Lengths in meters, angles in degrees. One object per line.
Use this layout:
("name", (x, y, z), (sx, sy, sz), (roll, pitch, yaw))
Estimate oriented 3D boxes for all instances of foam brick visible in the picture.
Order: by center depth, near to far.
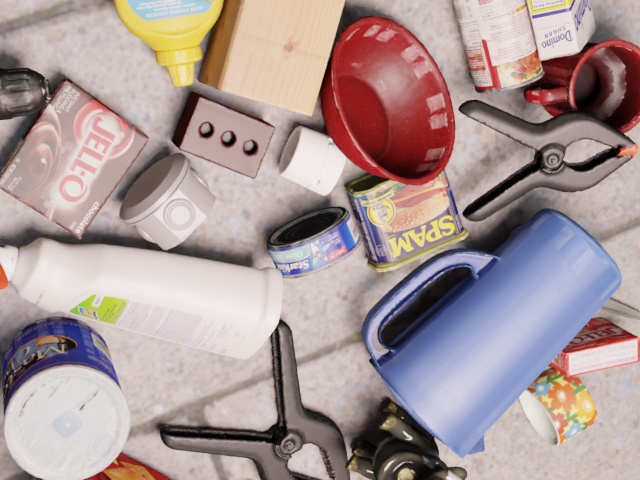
("foam brick", (-0.088, -0.096, 0.973), (0.078, 0.051, 0.053), (20, 97, -20))

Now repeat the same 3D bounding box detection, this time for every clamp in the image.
("clamp", (0.210, -0.071, 1.011), (0.171, 0.039, 0.120), (3, 120, -1))
("clamp", (-0.033, 0.189, 1.067), (0.209, 0.036, 0.164), (40, 89, -23))

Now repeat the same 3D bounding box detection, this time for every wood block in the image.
("wood block", (-0.031, -0.224, 0.939), (0.090, 0.090, 0.206), (14, 99, -21))

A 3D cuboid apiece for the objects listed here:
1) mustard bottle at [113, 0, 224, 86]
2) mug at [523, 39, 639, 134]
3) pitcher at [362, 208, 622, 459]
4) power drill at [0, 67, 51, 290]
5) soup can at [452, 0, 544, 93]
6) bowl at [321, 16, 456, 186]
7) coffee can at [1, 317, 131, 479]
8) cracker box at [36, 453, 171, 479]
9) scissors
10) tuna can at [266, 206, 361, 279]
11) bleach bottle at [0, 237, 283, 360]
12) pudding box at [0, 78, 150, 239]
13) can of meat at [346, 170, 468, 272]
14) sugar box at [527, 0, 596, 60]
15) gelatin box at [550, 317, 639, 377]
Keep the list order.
("mustard bottle", (-0.133, -0.229, 0.923), (0.096, 0.058, 0.191), (-11, 106, -13))
("mug", (0.256, -0.150, 1.049), (0.117, 0.082, 0.093), (-14, 107, -14))
("pitcher", (0.168, 0.079, 1.044), (0.243, 0.145, 0.149), (-45, 150, 0))
("power drill", (-0.307, -0.048, 0.885), (0.184, 0.057, 0.187), (-7, 89, -1))
("soup can", (0.169, -0.199, 1.018), (0.068, 0.069, 0.102), (-21, 108, -11))
("bowl", (0.053, -0.121, 0.985), (0.161, 0.055, 0.162), (16, 65, -39))
("coffee can", (-0.227, 0.137, 0.939), (0.102, 0.140, 0.103), (-4, 104, -16))
("cracker box", (-0.148, 0.269, 0.967), (0.213, 0.164, 0.072), (31, 93, -18))
("scissors", (0.267, 0.035, 1.131), (0.201, 0.016, 0.096), (5, 104, -18))
("tuna can", (-0.007, 0.001, 1.003), (0.086, 0.086, 0.034), (-26, 107, -10))
("bleach bottle", (-0.167, 0.043, 0.960), (0.250, 0.103, 0.068), (15, 54, -19))
("pudding box", (-0.220, -0.072, 0.945), (0.090, 0.039, 0.113), (35, 91, -22))
("can of meat", (0.083, -0.028, 1.040), (0.102, 0.057, 0.084), (-22, 106, -11))
("sugar box", (0.217, -0.267, 1.002), (0.048, 0.093, 0.176), (-10, 110, 29))
("gelatin box", (0.280, 0.111, 1.124), (0.089, 0.073, 0.030), (-10, 106, -15))
